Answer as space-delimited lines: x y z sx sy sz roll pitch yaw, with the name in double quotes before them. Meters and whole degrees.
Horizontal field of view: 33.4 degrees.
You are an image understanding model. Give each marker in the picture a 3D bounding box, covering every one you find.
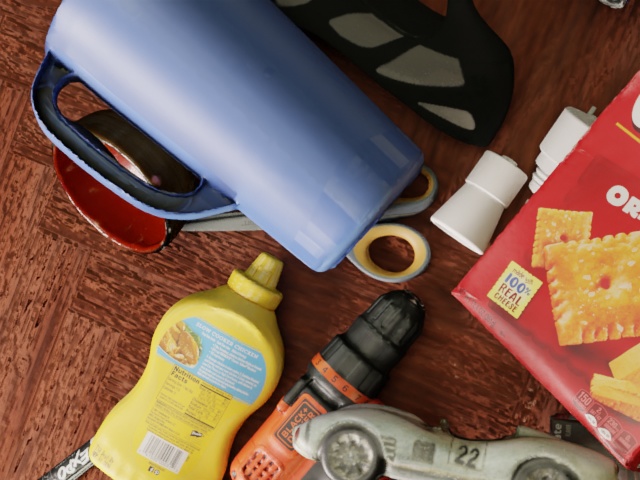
"marker" -0.184 0.170 0.817 0.121 0.020 0.020 -38 77 10

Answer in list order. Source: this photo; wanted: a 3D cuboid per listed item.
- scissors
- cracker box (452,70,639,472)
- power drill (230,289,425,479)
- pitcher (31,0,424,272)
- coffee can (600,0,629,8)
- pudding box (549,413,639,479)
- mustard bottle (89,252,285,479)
"scissors" -0.005 0.001 0.781 0.202 0.016 0.096 -18 81 14
"cracker box" 0.209 0.010 0.654 0.214 0.072 0.164 -52 54 15
"power drill" 0.056 0.152 0.732 0.188 0.057 0.184 42 95 17
"pitcher" -0.059 -0.086 0.708 0.243 0.144 0.149 42 121 1
"coffee can" 0.210 -0.238 0.694 0.140 0.102 0.103 -46 75 8
"pudding box" 0.193 0.174 0.697 0.090 0.039 0.113 3 86 17
"mustard bottle" -0.081 0.095 0.771 0.096 0.058 0.191 30 93 -2
